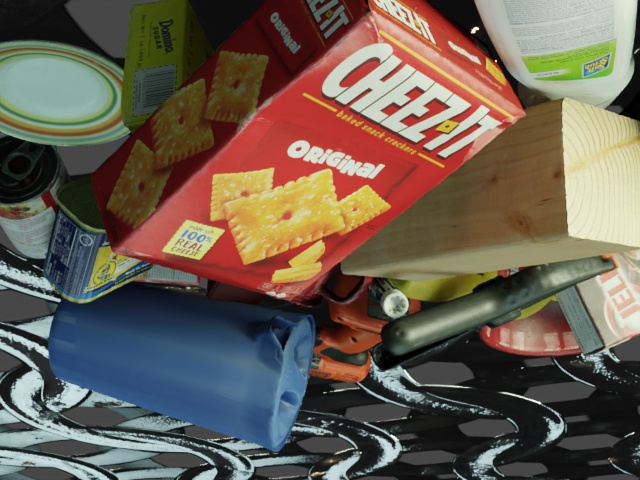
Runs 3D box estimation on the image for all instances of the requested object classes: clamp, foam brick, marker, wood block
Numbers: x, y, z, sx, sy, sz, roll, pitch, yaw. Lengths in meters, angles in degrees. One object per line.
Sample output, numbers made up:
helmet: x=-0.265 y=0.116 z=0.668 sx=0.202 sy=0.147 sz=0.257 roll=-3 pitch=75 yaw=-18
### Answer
clamp: x=0.132 y=0.049 z=0.825 sx=0.210 sy=0.036 sz=0.164 roll=-24 pitch=171 yaw=3
foam brick: x=-0.069 y=0.019 z=0.977 sx=0.051 sy=0.053 sz=0.078 roll=9 pitch=153 yaw=-17
marker: x=0.050 y=0.039 z=0.840 sx=0.020 sy=0.020 sz=0.121 roll=3 pitch=-172 yaw=-6
wood block: x=0.115 y=-0.028 z=0.755 sx=0.090 sy=0.090 sz=0.207 roll=8 pitch=167 yaw=-40

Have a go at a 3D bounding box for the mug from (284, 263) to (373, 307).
mug: x=-0.006 y=0.001 z=0.848 sx=0.082 sy=0.117 sz=0.093 roll=-53 pitch=161 yaw=17

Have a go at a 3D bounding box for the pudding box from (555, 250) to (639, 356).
pudding box: x=0.240 y=0.031 z=0.900 sx=0.089 sy=0.113 sz=0.039 roll=-19 pitch=166 yaw=-27

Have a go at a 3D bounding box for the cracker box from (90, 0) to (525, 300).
cracker box: x=-0.007 y=-0.057 z=0.649 sx=0.214 sy=0.072 sz=0.163 roll=-39 pitch=145 yaw=25

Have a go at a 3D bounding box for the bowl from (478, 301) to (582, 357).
bowl: x=0.236 y=0.063 z=1.056 sx=0.162 sy=0.055 sz=0.162 roll=0 pitch=153 yaw=0

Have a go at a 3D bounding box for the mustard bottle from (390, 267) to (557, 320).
mustard bottle: x=0.153 y=0.019 z=0.926 sx=0.191 sy=0.096 sz=0.058 roll=14 pitch=177 yaw=-28

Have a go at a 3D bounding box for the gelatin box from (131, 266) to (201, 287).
gelatin box: x=-0.150 y=0.025 z=0.978 sx=0.073 sy=0.030 sz=0.089 roll=5 pitch=178 yaw=-13

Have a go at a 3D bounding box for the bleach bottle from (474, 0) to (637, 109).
bleach bottle: x=0.139 y=-0.139 z=0.648 sx=0.103 sy=0.068 sz=0.250 roll=-5 pitch=155 yaw=14

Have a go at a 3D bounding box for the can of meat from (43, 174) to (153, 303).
can of meat: x=-0.167 y=-0.006 z=0.850 sx=0.101 sy=0.057 sz=0.084 roll=-29 pitch=151 yaw=-47

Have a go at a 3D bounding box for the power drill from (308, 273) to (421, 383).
power drill: x=0.004 y=0.094 z=1.124 sx=0.184 sy=0.057 sz=0.188 roll=14 pitch=153 yaw=-25

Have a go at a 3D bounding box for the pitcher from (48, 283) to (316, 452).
pitcher: x=-0.133 y=0.119 z=1.042 sx=0.243 sy=0.149 sz=0.145 roll=13 pitch=-177 yaw=12

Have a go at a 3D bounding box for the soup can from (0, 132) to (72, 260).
soup can: x=-0.230 y=-0.035 z=0.852 sx=0.068 sy=0.068 sz=0.102 roll=-1 pitch=154 yaw=2

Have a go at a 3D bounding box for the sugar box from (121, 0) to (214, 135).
sugar box: x=-0.084 y=-0.076 z=0.741 sx=0.048 sy=0.093 sz=0.176 roll=-6 pitch=153 yaw=13
